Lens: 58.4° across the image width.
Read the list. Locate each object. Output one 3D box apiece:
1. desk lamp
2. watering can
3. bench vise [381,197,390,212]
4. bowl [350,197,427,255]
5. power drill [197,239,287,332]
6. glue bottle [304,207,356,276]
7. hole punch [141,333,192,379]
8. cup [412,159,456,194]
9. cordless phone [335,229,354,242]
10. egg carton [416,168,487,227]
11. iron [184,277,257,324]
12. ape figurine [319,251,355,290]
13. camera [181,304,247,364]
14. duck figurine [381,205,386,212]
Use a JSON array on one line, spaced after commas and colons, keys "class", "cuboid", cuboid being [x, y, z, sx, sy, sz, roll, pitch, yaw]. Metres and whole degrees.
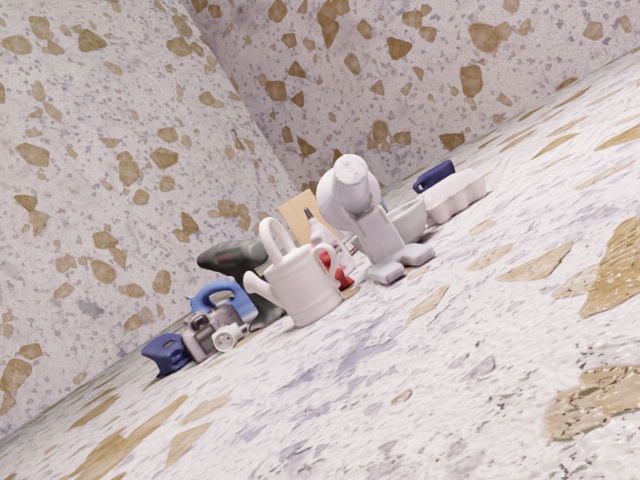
[{"class": "desk lamp", "cuboid": [0.083, -0.044, 0.986, 0.118, 0.213, 0.203, -32, 4, -7]}, {"class": "watering can", "cuboid": [-0.056, 0.052, 1.009, 0.173, 0.194, 0.101, -32, 4, -2]}, {"class": "bench vise", "cuboid": [0.106, -0.109, 1.591, 0.121, 0.220, 0.207, -31, 4, 9]}, {"class": "bowl", "cuboid": [0.146, -0.011, 1.118, 0.167, 0.075, 0.167, -32, 4, 3]}, {"class": "power drill", "cuboid": [-0.167, 0.093, 1.257, 0.076, 0.208, 0.229, -35, 5, -42]}, {"class": "glue bottle", "cuboid": [0.011, 0.004, 1.240, 0.037, 0.173, 0.078, -29, 5, 34]}, {"class": "hole punch", "cuboid": [-0.365, 0.272, 1.413, 0.101, 0.091, 0.109, -29, 5, 34]}, {"class": "cup", "cuboid": [0.275, -0.118, 1.320, 0.118, 0.095, 0.091, -33, 4, -23]}, {"class": "cordless phone", "cuboid": [0.041, -0.053, 1.650, 0.094, 0.185, 0.148, -28, 6, 44]}, {"class": "egg carton", "cuboid": [0.269, -0.090, 1.189, 0.150, 0.069, 0.107, -33, 4, -14]}, {"class": "iron", "cuboid": [-0.238, 0.159, 1.469, 0.257, 0.141, 0.119, -29, 5, 29]}, {"class": "ape figurine", "cuboid": [0.015, 0.059, 1.122, 0.076, 0.092, 0.078, -31, 4, 14]}, {"class": "camera", "cuboid": [-0.267, 0.211, 1.346, 0.143, 0.101, 0.136, -34, 4, -28]}, {"class": "duck figurine", "cuboid": [0.155, -0.046, 1.399, 0.104, 0.086, 0.077, -32, 4, -1]}]
